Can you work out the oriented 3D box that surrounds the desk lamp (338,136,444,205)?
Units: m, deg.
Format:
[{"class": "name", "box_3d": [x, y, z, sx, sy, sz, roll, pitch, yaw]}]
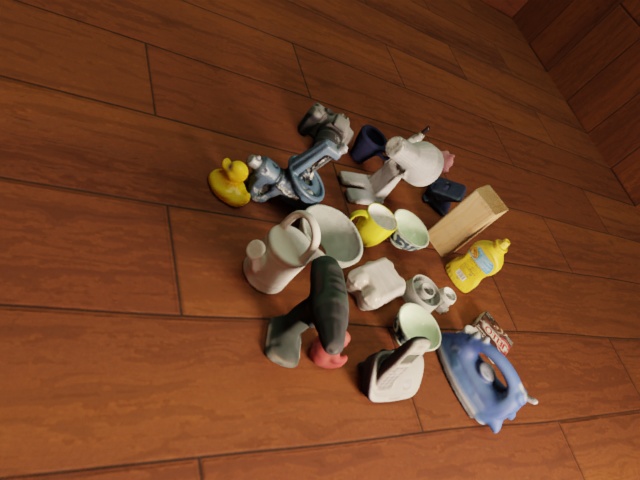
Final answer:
[{"class": "desk lamp", "box_3d": [0.195, -0.185, 1.519, 0.204, 0.213, 0.118, 3, 54, -39]}]

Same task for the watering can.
[{"class": "watering can", "box_3d": [-0.069, 0.021, 1.126, 0.101, 0.193, 0.173, 47, 39, 3]}]

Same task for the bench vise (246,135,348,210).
[{"class": "bench vise", "box_3d": [-0.049, -0.150, 1.272, 0.208, 0.219, 0.121, 0, 56, -41]}]

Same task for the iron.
[{"class": "iron", "box_3d": [0.378, 0.298, 1.315, 0.119, 0.141, 0.258, -14, 66, -46]}]

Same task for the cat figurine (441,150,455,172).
[{"class": "cat figurine", "box_3d": [0.366, -0.233, 1.785, 0.067, 0.117, 0.128, 52, 40, 9]}]

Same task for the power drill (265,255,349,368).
[{"class": "power drill", "box_3d": [-0.018, 0.148, 1.050, 0.076, 0.208, 0.229, 25, 43, -22]}]

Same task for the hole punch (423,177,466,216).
[{"class": "hole punch", "box_3d": [0.379, -0.144, 1.740, 0.101, 0.091, 0.109, 41, 39, -5]}]

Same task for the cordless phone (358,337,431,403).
[{"class": "cordless phone", "box_3d": [0.177, 0.250, 1.148, 0.148, 0.184, 0.094, 4, 54, -39]}]

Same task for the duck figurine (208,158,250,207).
[{"class": "duck figurine", "box_3d": [-0.184, -0.131, 1.243, 0.104, 0.086, 0.078, 48, 39, 3]}]

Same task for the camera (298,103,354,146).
[{"class": "camera", "box_3d": [0.017, -0.290, 1.544, 0.143, 0.100, 0.137, 35, 40, -12]}]

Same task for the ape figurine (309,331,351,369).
[{"class": "ape figurine", "box_3d": [0.027, 0.208, 1.128, 0.076, 0.092, 0.077, 3, 55, -39]}]

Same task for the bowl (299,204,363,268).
[{"class": "bowl", "box_3d": [0.012, 0.005, 1.305, 0.168, 0.074, 0.167, 23, 44, -24]}]

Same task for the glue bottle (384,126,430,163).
[{"class": "glue bottle", "box_3d": [0.264, -0.276, 1.690, 0.078, 0.172, 0.037, -23, 73, -49]}]

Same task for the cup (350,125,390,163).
[{"class": "cup", "box_3d": [0.140, -0.255, 1.626, 0.118, 0.094, 0.092, 46, 39, 2]}]

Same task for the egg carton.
[{"class": "egg carton", "box_3d": [0.130, 0.101, 1.328, 0.151, 0.069, 0.107, -19, 70, -48]}]
